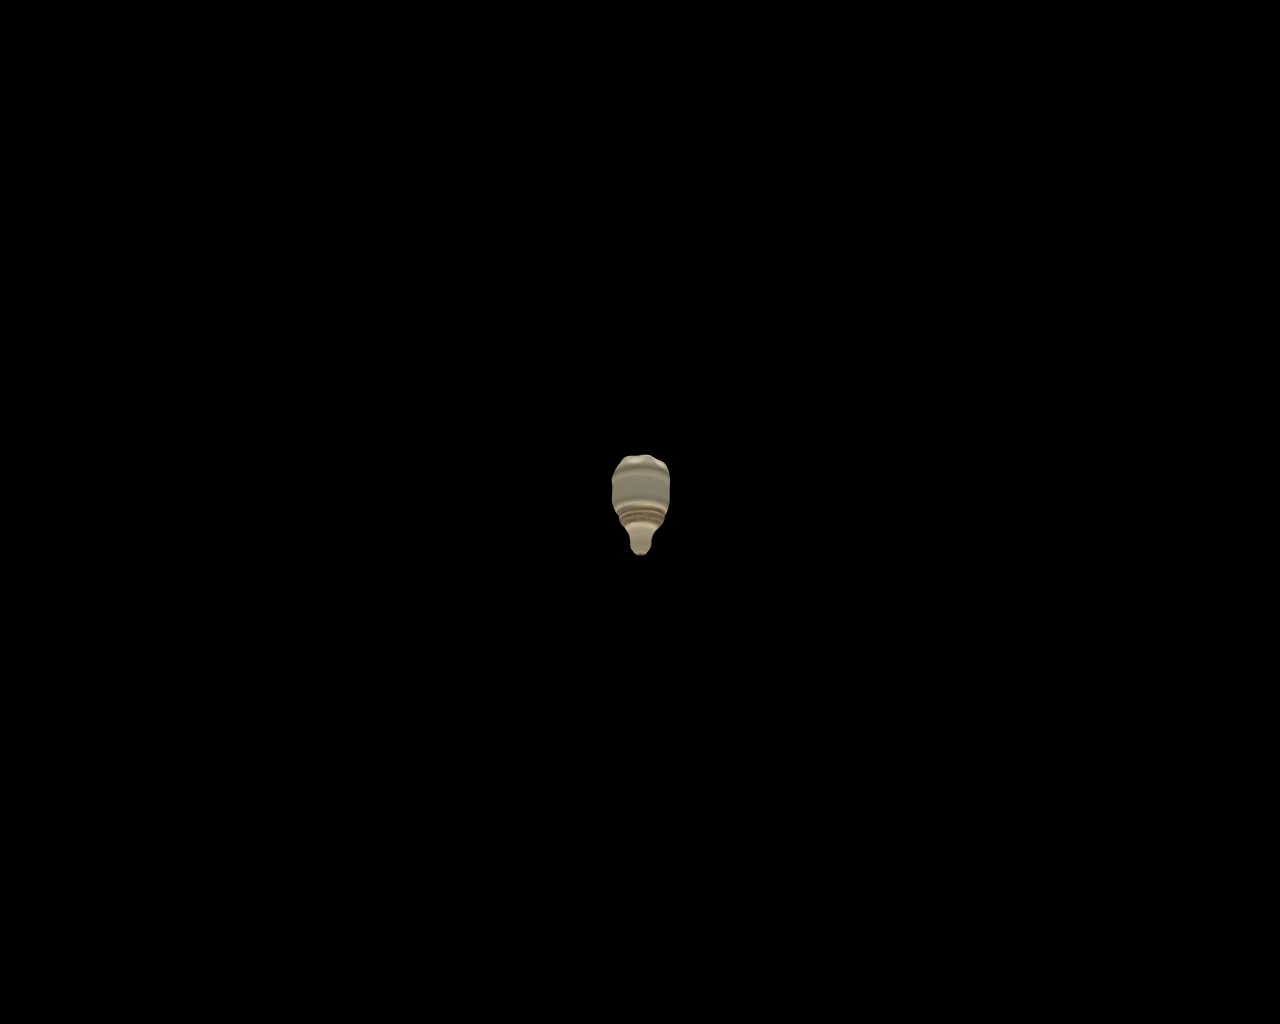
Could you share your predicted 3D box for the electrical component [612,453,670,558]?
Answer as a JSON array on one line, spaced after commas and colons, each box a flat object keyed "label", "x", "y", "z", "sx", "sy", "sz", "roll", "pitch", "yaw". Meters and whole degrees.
[{"label": "electrical component", "x": 0.001, "y": -0.003, "z": 0.650, "sx": 0.035, "sy": 0.061, "sz": 0.035, "roll": 0, "pitch": -21, "yaw": 0}]
